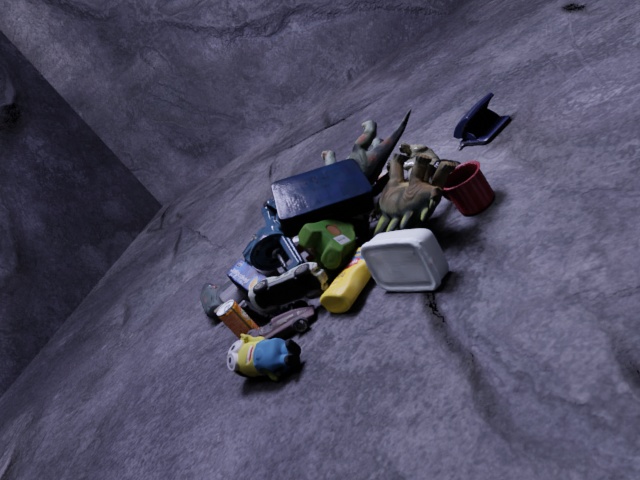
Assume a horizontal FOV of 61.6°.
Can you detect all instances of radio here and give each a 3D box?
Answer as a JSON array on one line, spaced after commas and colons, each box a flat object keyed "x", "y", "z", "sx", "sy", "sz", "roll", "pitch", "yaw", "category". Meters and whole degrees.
[{"x": 0.003, "y": -0.104, "z": 1.287, "sx": 0.230, "sy": 0.073, "sz": 0.131, "roll": -18, "pitch": 52, "yaw": -6, "category": "radio"}]

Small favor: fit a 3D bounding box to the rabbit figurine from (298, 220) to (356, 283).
[{"x": 0.011, "y": 0.037, "z": 1.265, "sx": 0.159, "sy": 0.121, "sz": 0.170, "roll": -35, "pitch": -27, "yaw": -52, "category": "rabbit figurine"}]

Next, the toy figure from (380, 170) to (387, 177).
[{"x": 0.168, "y": -0.166, "z": 1.525, "sx": 0.155, "sy": 0.057, "sz": 0.064, "roll": -15, "pitch": 49, "yaw": 43, "category": "toy figure"}]

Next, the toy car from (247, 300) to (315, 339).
[{"x": -0.100, "y": 0.203, "z": 1.220, "sx": 0.202, "sy": 0.053, "sz": 0.089, "roll": -35, "pitch": 18, "yaw": 14, "category": "toy car"}]

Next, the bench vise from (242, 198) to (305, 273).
[{"x": -0.092, "y": 0.010, "z": 1.350, "sx": 0.223, "sy": 0.128, "sz": 0.241, "roll": -41, "pitch": 46, "yaw": 7, "category": "bench vise"}]

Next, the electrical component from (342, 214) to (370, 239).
[{"x": 0.087, "y": -0.043, "z": 1.363, "sx": 0.075, "sy": 0.047, "sz": 0.119, "roll": 7, "pitch": 15, "yaw": -3, "category": "electrical component"}]

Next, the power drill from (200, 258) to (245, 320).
[{"x": -0.274, "y": 0.132, "z": 1.611, "sx": 0.207, "sy": 0.086, "sz": 0.232, "roll": -34, "pitch": 23, "yaw": 3, "category": "power drill"}]

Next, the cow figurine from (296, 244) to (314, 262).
[{"x": -0.003, "y": -0.004, "z": 1.437, "sx": 0.127, "sy": 0.085, "sz": 0.195, "roll": -52, "pitch": 21, "yaw": -15, "category": "cow figurine"}]

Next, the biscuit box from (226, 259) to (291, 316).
[{"x": -0.159, "y": 0.120, "z": 1.373, "sx": 0.059, "sy": 0.062, "sz": 0.203, "roll": -47, "pitch": 44, "yaw": -15, "category": "biscuit box"}]

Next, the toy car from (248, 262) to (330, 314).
[{"x": -0.072, "y": 0.109, "z": 1.219, "sx": 0.202, "sy": 0.073, "sz": 0.056, "roll": -22, "pitch": 17, "yaw": 23, "category": "toy car"}]

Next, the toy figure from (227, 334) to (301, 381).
[{"x": -0.117, "y": 0.248, "z": 1.117, "sx": 0.180, "sy": 0.089, "sz": 0.082, "roll": -13, "pitch": 31, "yaw": 34, "category": "toy figure"}]

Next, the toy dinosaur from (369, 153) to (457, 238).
[{"x": 0.181, "y": -0.085, "z": 1.176, "sx": 0.471, "sy": 0.105, "sz": 0.198, "roll": -131, "pitch": 60, "yaw": -83, "category": "toy dinosaur"}]

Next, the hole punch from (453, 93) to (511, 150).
[{"x": 0.405, "y": -0.307, "z": 1.385, "sx": 0.142, "sy": 0.092, "sz": 0.116, "roll": -48, "pitch": 19, "yaw": -13, "category": "hole punch"}]

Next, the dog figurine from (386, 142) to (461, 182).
[{"x": 0.287, "y": -0.181, "z": 1.332, "sx": 0.191, "sy": 0.121, "sz": 0.172, "roll": 5, "pitch": 49, "yaw": 42, "category": "dog figurine"}]

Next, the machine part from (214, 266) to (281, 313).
[{"x": -0.192, "y": 0.128, "z": 1.487, "sx": 0.243, "sy": 0.079, "sz": 0.079, "roll": -41, "pitch": 21, "yaw": -9, "category": "machine part"}]

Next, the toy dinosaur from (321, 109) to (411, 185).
[{"x": 0.099, "y": -0.179, "z": 1.420, "sx": 0.405, "sy": 0.131, "sz": 0.192, "roll": -35, "pitch": 48, "yaw": 56, "category": "toy dinosaur"}]

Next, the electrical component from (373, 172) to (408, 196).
[{"x": 0.187, "y": -0.153, "z": 1.450, "sx": 0.102, "sy": 0.078, "sz": 0.045, "roll": -44, "pitch": -7, "yaw": 0, "category": "electrical component"}]

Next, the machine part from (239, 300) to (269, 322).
[{"x": -0.180, "y": 0.180, "z": 1.379, "sx": 0.139, "sy": 0.084, "sz": 0.039, "roll": -8, "pitch": 61, "yaw": 67, "category": "machine part"}]
